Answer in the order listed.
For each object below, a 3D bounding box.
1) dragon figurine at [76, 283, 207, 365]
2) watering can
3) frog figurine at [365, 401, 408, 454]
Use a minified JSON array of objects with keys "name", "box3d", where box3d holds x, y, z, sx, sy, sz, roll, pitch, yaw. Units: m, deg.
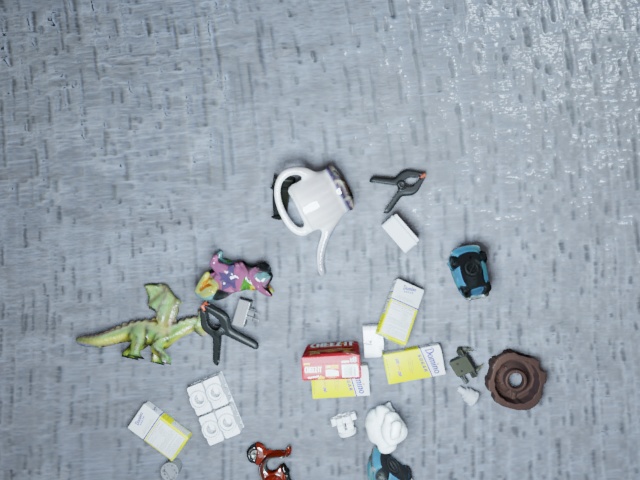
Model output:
[{"name":"dragon figurine","box3d":[-0.533,0.254,1.607,0.410,0.120,0.246,13,72,2]},{"name":"watering can","box3d":[0.005,-0.079,1.575,0.224,0.105,0.345,-28,101,0]},{"name":"frog figurine","box3d":[0.193,0.558,1.508,0.123,0.159,0.137,1,90,5]}]
